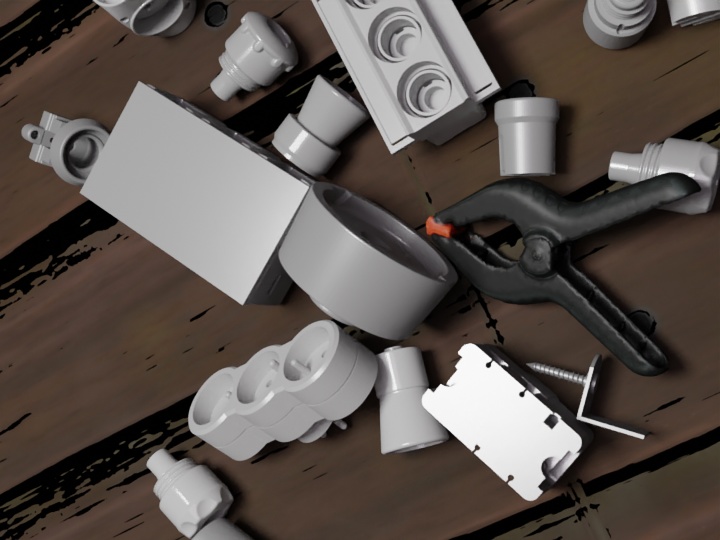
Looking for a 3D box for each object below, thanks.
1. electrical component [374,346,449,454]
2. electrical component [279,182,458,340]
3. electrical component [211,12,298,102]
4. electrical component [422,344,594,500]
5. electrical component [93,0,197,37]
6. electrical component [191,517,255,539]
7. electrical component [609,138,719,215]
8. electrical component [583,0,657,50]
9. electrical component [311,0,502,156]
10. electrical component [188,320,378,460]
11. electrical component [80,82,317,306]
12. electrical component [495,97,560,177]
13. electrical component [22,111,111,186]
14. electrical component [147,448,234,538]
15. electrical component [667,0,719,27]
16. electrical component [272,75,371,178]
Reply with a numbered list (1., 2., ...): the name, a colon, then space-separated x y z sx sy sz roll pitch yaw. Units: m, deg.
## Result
1. electrical component: 0.029 0.082 0.690 0.044 0.044 0.065 -18 76 19
2. electrical component: 0.000 0.000 0.674 0.108 0.108 0.060 39 106 19
3. electrical component: -0.077 -0.143 0.744 0.062 0.048 0.048 -41 74 21
4. electrical component: 0.092 0.090 0.657 0.089 0.056 0.050 41 101 18
5. electrical component: -0.139 -0.206 0.754 0.079 0.077 0.044 -38 74 15
6. electrical component: -0.090 0.200 0.721 0.047 0.055 0.055 36 99 23
7. electrical component: 0.181 -0.057 0.640 0.062 0.043 0.043 12 91 22
8. electrical component: 0.156 -0.159 0.641 0.040 0.078 0.040 0 87 6
9. electrical component: 0.032 -0.144 0.692 0.079 0.063 0.121 -30 77 17
10. electrical component: -0.041 0.089 0.705 0.138 0.074 0.052 -28 37 34
11. electrical component: -0.101 -0.051 0.737 0.150 0.062 0.089 33 98 20
12. electrical component: 0.105 -0.082 0.673 0.040 0.040 0.046 0 91 21
13. electrical component: -0.204 -0.087 0.776 0.055 0.066 0.048 25 97 54
14. electrical component: -0.121 0.150 0.741 0.062 0.043 0.043 42 101 20
15. electrical component: 0.200 -0.173 0.642 0.040 0.040 0.046 -10 88 20
16. electrical component: -0.026 -0.096 0.721 0.045 0.045 0.055 42 102 18
